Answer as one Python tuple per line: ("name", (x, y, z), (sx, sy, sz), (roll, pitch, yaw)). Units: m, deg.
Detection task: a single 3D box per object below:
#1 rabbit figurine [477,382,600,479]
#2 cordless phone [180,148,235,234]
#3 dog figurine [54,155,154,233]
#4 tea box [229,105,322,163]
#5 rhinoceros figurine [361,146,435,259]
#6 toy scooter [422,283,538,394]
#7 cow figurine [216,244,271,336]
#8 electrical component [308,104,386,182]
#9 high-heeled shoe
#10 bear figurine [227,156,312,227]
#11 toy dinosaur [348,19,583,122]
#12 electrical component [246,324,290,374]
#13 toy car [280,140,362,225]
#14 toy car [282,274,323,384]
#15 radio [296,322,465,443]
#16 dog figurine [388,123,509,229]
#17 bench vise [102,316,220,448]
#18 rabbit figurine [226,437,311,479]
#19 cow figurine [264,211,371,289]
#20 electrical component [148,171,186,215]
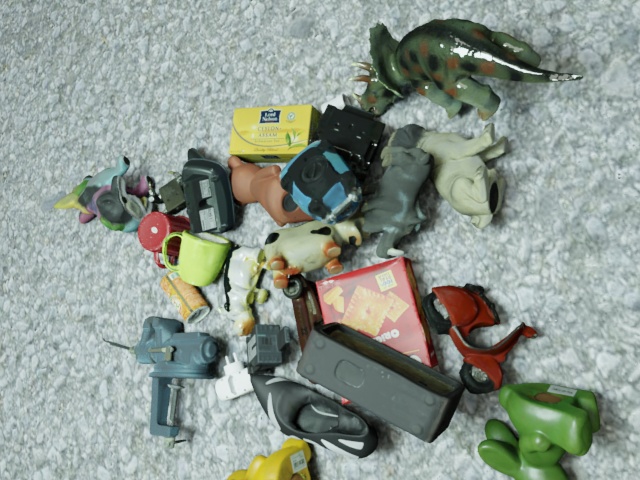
("rabbit figurine", (0.311, 0.302, 0.769), (0.159, 0.121, 0.170), (3, 98, 27))
("cordless phone", (-0.238, -0.102, 1.075), (0.184, 0.089, 0.146), (-134, 34, -55))
("dog figurine", (-0.470, -0.074, 1.153), (0.219, 0.108, 0.191), (-22, 55, 23))
("tea box", (-0.084, -0.202, 1.037), (0.170, 0.068, 0.098), (2, 82, 24))
("rhinoceros figurine", (0.123, -0.061, 0.872), (0.112, 0.073, 0.190), (15, 112, -5))
("toy scooter", (0.252, 0.136, 0.838), (0.135, 0.075, 0.184), (-26, 62, -1))
("cow figurine", (-0.153, 0.093, 1.018), (0.098, 0.068, 0.167), (10, 82, 30))
("electrical component", (0.049, -0.180, 0.949), (0.115, 0.058, 0.134), (20, 54, 2))
("high-heeled shoe", (-0.020, 0.280, 0.887), (0.249, 0.145, 0.086), (27, 61, 14))
("bear figurine", (-0.086, -0.099, 1.012), (0.196, 0.132, 0.120), (29, 131, 52))
("toy dinosaur", (0.186, -0.274, 0.817), (0.405, 0.192, 0.131), (14, 83, 68))
("electrical component", (-0.093, 0.188, 0.950), (0.119, 0.048, 0.075), (131, 139, -56))
("toy car", (0.016, -0.080, 0.865), (0.109, 0.102, 0.162), (-44, 48, 3))
("toy car", (-0.017, 0.149, 0.942), (0.053, 0.089, 0.202), (-16, 74, 20))
("radio", (0.087, 0.201, 0.790), (0.230, 0.131, 0.073), (22, 93, 22))
("dog figurine", (0.201, -0.109, 0.896), (0.191, 0.121, 0.172), (2, 74, 35))
("bench vise", (-0.293, 0.266, 1.022), (0.224, 0.128, 0.240), (-5, 73, 21))
("rabbit figurine", (-0.104, 0.430, 0.914), (0.173, 0.162, 0.122), (-22, 86, 36))
("cow figurine", (-0.002, -0.003, 0.930), (0.195, 0.085, 0.127), (-17, 48, -4))
("electrical component", (-0.314, -0.098, 1.129), (0.102, 0.045, 0.078), (-24, 72, 18))
